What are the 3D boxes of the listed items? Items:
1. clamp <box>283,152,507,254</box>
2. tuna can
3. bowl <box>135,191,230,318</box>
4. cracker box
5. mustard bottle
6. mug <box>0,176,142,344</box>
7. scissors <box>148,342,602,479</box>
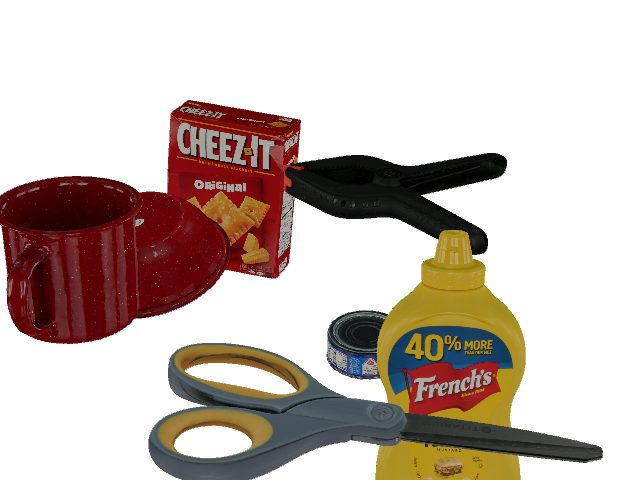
[{"bbox_3d":[0.071,-0.051,0.994,0.210,0.036,0.164,11,32,19],"label":"clamp"},{"bbox_3d":[0.049,0.111,1.148,0.086,0.034,0.086,0,29,0],"label":"tuna can"},{"bbox_3d":[-0.171,0.002,1.030,0.162,0.055,0.162,-6,40,5],"label":"bowl"},{"bbox_3d":[-0.120,-0.066,1.434,0.164,0.214,0.072,11,26,13],"label":"cracker box"},{"bbox_3d":[0.085,0.088,0.699,0.096,0.192,0.058,2,12,7],"label":"mustard bottle"},{"bbox_3d":[-0.161,0.018,0.673,0.093,0.081,0.117,7,25,11],"label":"mug"},{"bbox_3d":[0.013,0.089,0.467,0.202,0.016,0.096,15,34,22],"label":"scissors"}]
